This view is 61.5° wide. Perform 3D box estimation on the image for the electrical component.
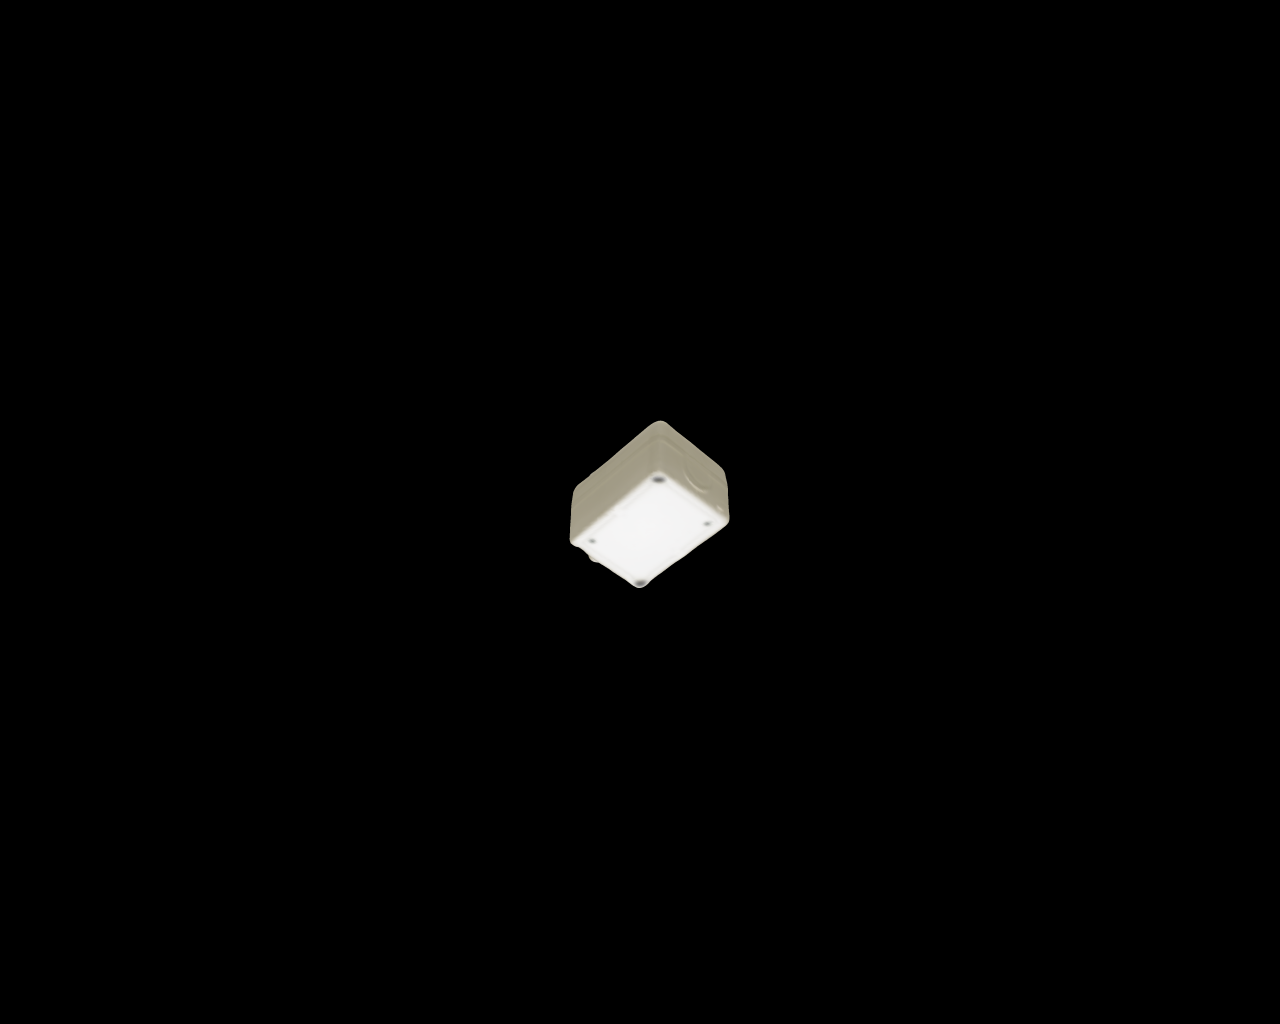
[{"bbox_3d":[0.001,-0.003,0.650,0.061,0.061,0.096,36,-58,-27],"label":"electrical component"}]
